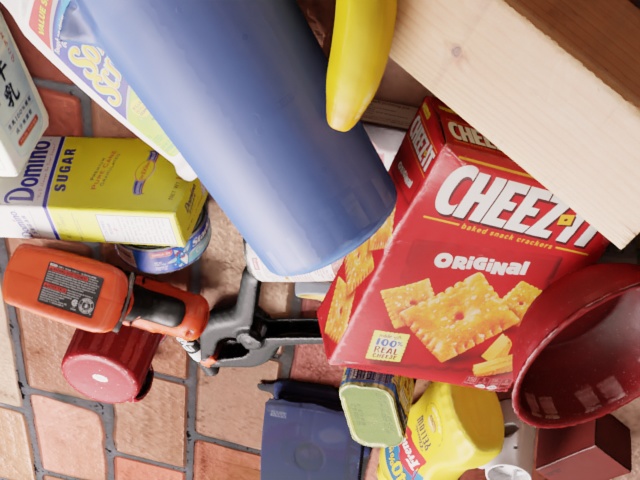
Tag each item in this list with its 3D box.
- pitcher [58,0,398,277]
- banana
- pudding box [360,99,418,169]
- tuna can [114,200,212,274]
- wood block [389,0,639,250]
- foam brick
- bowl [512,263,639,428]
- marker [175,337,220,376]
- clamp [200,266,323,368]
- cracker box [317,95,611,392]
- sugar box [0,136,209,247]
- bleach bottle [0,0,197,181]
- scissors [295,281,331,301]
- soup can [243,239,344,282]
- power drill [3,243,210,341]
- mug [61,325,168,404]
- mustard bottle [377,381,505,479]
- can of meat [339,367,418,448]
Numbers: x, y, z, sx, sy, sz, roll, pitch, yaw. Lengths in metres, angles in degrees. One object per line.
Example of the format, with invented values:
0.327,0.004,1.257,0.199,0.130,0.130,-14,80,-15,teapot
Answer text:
-0.041,-0.105,0.717,0.149,0.144,0.242,-20,111,37,pitcher
0.019,-0.169,0.654,0.037,0.198,0.070,-8,180,-35,banana
0.064,-0.060,0.831,0.113,0.039,0.090,10,135,6,pudding box
-0.136,-0.012,0.913,0.086,0.086,0.034,6,138,11,tuna can
0.148,-0.106,0.666,0.206,0.090,0.091,41,138,7,wood block
0.257,0.205,1.042,0.053,0.051,0.078,38,133,-20,foam brick
0.202,0.068,0.792,0.162,0.055,0.162,-16,138,-15,bowl
-0.136,0.097,1.078,0.020,0.020,0.121,-12,130,28,marker
-0.053,0.088,1.027,0.120,0.039,0.172,35,140,-11,clamp
0.113,0.014,0.805,0.164,0.072,0.214,12,127,-20,cracker box
-0.184,-0.043,0.890,0.176,0.093,0.048,4,135,13,sugar box
-0.166,-0.154,0.791,0.250,0.068,0.103,36,131,-17,bleach bottle
0.078,0.054,0.941,0.201,0.016,0.096,7,173,-1,scissors
-0.006,0.001,0.899,0.102,0.068,0.068,-2,135,20,soup can
-0.206,0.043,0.953,0.184,0.057,0.187,14,177,12,power drill
-0.203,0.117,1.074,0.093,0.081,0.117,-5,133,22,mug
0.107,0.204,1.057,0.058,0.096,0.192,3,146,-27,mustard bottle
0.057,0.135,1.007,0.057,0.084,0.102,0,136,18,can of meat
